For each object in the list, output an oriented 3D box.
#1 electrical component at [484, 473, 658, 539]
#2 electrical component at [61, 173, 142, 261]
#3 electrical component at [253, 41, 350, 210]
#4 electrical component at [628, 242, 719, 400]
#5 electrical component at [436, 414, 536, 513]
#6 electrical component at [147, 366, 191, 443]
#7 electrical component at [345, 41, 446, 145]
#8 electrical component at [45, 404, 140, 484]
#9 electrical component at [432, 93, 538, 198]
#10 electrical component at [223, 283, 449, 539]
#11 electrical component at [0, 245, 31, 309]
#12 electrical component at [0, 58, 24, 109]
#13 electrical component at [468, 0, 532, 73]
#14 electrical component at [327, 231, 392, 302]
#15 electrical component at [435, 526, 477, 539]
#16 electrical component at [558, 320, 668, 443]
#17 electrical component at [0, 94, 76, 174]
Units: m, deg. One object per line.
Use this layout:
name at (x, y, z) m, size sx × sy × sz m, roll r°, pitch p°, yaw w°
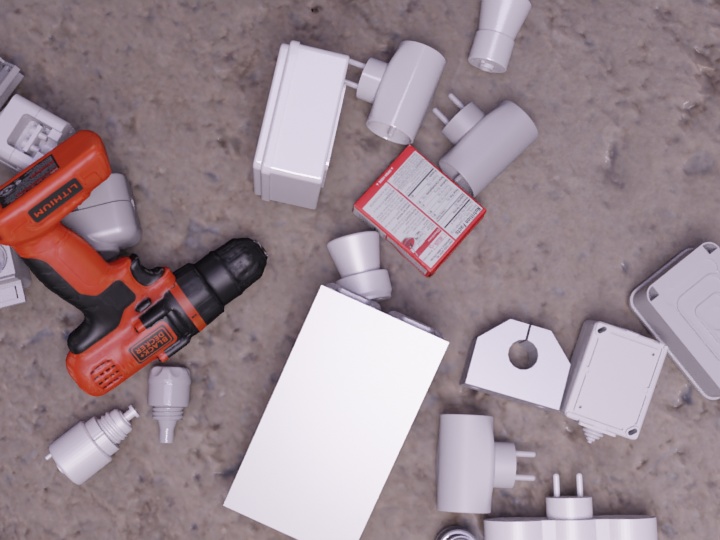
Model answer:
electrical component at (0.168, 0.200, 0.862) m, size 0.138 × 0.052 × 0.073 m, roll -1°, pitch 81°, yaw -2°
electrical component at (-0.231, -0.036, 0.880) m, size 0.095 × 0.053 × 0.059 m, roll -14°, pitch 82°, yaw -5°
electrical component at (-0.048, -0.114, 0.873) m, size 0.056 × 0.108 × 0.108 m, roll 13°, pitch 81°, yaw -3°
electrical component at (0.287, 0.043, 0.889) m, size 0.078 × 0.057 × 0.113 m, roll -37°, pitch 85°, yaw -7°
electrical component at (0.103, 0.157, 0.870) m, size 0.079 × 0.043 × 0.077 m, roll 3°, pitch 81°, yaw -3°
electrical component at (-0.155, 0.109, 0.871) m, size 0.035 × 0.035 × 0.061 m, roll 2°, pitch 83°, yaw -2°
electrical component at (0.023, -0.157, 0.915) m, size 0.079 × 0.043 × 0.077 m, roll 21°, pitch 80°, yaw 7°
electrical component at (-0.211, 0.137, 0.861) m, size 0.078 × 0.040 × 0.040 m, roll -38°, pitch 85°, yaw -7°
electrical component at (0.096, -0.115, 0.911) m, size 0.077 × 0.044 × 0.079 m, roll -43°, pitch 86°, yaw -8°
electrical component at (-0.018, 0.115, 0.846) m, size 0.105 × 0.060 × 0.186 m, roll 24°, pitch 94°, yaw 1°
electrical component at (-0.295, -0.006, 0.867) m, size 0.042 × 0.064 × 0.081 m, roll -14°, pitch 82°, yaw -4°
electrical component at (-0.343, -0.132, 0.879) m, size 0.079 × 0.063 × 0.121 m, roll 25°, pitch 78°, yaw 43°
electrical component at (0.118, -0.204, 0.929) m, size 0.044 × 0.044 × 0.065 m, roll 17°, pitch 86°, yaw 0°
electrical component at (0.000, 0.000, 0.889) m, size 0.045 × 0.045 × 0.055 m, roll -13°, pitch 82°, yaw -4°
electrical component at (0.078, 0.222, 0.849) m, size 0.035 × 0.061 × 0.035 m, roll 0°, pitch 81°, yaw -3°
electrical component at (0.201, 0.094, 0.879) m, size 0.062 × 0.061 × 0.096 m, roll 19°, pitch 89°, yaw 1°
electrical component at (-0.264, -0.100, 0.870) m, size 0.056 × 0.089 × 0.050 m, roll 29°, pitch 81°, yaw 2°
